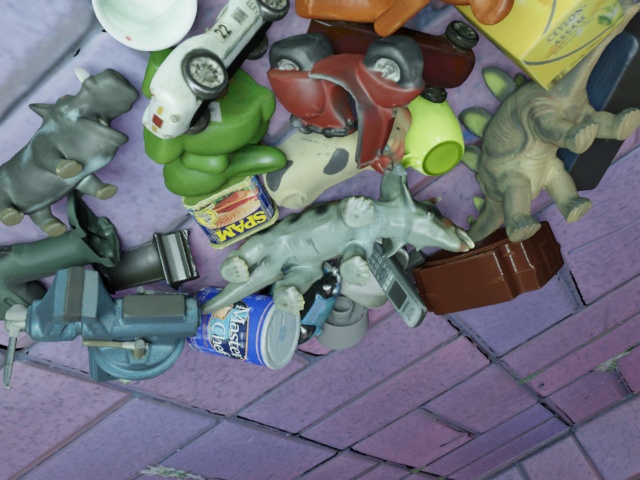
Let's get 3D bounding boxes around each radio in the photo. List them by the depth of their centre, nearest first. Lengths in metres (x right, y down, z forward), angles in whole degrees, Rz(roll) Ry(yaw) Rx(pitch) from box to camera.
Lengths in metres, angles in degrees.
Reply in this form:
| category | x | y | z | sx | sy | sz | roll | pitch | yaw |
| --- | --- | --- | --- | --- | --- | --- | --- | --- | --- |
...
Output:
| category | x | y | z | sx | sy | sz | roll | pitch | yaw |
| --- | --- | --- | --- | --- | --- | --- | --- | --- | --- |
| radio | 0.345 | -0.184 | 0.709 | 0.073 | 0.131 | 0.229 | -9 | 137 | -18 |

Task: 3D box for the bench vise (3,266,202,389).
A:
| category | x | y | z | sx | sy | sz | roll | pitch | yaw |
| --- | --- | --- | --- | --- | --- | --- | --- | --- | --- |
| bench vise | -0.272 | 0.130 | 0.687 | 0.223 | 0.129 | 0.240 | -9 | 148 | -27 |

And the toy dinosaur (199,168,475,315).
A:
| category | x | y | z | sx | sy | sz | roll | pitch | yaw |
| --- | --- | --- | --- | --- | --- | --- | --- | --- | --- |
| toy dinosaur | -0.005 | 0.004 | 0.749 | 0.405 | 0.192 | 0.131 | -16 | 102 | 18 |

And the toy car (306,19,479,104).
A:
| category | x | y | z | sx | sy | sz | roll | pitch | yaw |
| --- | --- | --- | --- | --- | --- | --- | --- | --- | --- |
| toy car | 0.081 | -0.214 | 0.605 | 0.202 | 0.053 | 0.089 | 6 | 140 | -16 |

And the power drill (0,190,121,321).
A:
| category | x | y | z | sx | sy | sz | roll | pitch | yaw |
| --- | --- | --- | --- | --- | --- | --- | --- | --- | --- |
| power drill | -0.359 | 0.014 | 0.627 | 0.207 | 0.086 | 0.231 | -27 | 142 | -3 |

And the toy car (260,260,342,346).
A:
| category | x | y | z | sx | sy | sz | roll | pitch | yaw |
| --- | --- | --- | --- | --- | --- | --- | --- | --- | --- |
| toy car | -0.020 | 0.087 | 0.866 | 0.161 | 0.109 | 0.103 | -57 | 158 | 18 |

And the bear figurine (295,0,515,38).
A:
| category | x | y | z | sx | sy | sz | roll | pitch | yaw |
| --- | --- | --- | --- | --- | --- | --- | --- | --- | --- |
| bear figurine | 0.072 | -0.235 | 0.446 | 0.132 | 0.196 | 0.120 | 5 | 107 | -22 |

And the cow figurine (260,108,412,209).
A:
| category | x | y | z | sx | sy | sz | roll | pitch | yaw |
| --- | --- | --- | --- | --- | --- | --- | --- | --- | --- |
| cow figurine | 0.020 | -0.104 | 0.644 | 0.195 | 0.127 | 0.085 | -31 | 143 | 12 |

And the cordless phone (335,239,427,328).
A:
| category | x | y | z | sx | sy | sz | roll | pitch | yaw |
| --- | --- | --- | --- | --- | --- | --- | --- | --- | --- |
| cordless phone | 0.101 | 0.078 | 0.837 | 0.089 | 0.184 | 0.146 | -5 | 136 | -28 |

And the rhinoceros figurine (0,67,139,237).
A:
| category | x | y | z | sx | sy | sz | roll | pitch | yaw |
| --- | --- | --- | --- | --- | --- | --- | --- | --- | --- |
| rhinoceros figurine | -0.256 | -0.089 | 0.542 | 0.190 | 0.112 | 0.073 | -41 | 153 | 11 |

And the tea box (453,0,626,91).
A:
| category | x | y | z | sx | sy | sz | roll | pitch | yaw |
| --- | --- | --- | --- | --- | --- | --- | --- | --- | --- |
| tea box | 0.208 | -0.244 | 0.549 | 0.068 | 0.170 | 0.098 | 23 | 120 | -42 |

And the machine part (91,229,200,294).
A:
| category | x | y | z | sx | sy | sz | roll | pitch | yaw |
| --- | --- | --- | --- | --- | --- | --- | --- | --- | --- |
| machine part | -0.235 | 0.036 | 0.723 | 0.139 | 0.084 | 0.039 | -14 | -177 | 3 |

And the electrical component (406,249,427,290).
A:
| category | x | y | z | sx | sy | sz | roll | pitch | yaw |
| --- | --- | --- | --- | --- | --- | --- | --- | --- | --- |
| electrical component | 0.164 | 0.060 | 0.955 | 0.078 | 0.045 | 0.102 | -32 | 139 | 12 |

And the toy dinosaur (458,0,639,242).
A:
| category | x | y | z | sx | sy | sz | roll | pitch | yaw |
| --- | --- | --- | --- | --- | --- | --- | --- | --- | --- |
| toy dinosaur | 0.261 | -0.103 | 0.704 | 0.105 | 0.199 | 0.470 | -9 | 144 | -16 |

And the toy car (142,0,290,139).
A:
| category | x | y | z | sx | sy | sz | roll | pitch | yaw |
| --- | --- | --- | --- | --- | --- | --- | --- | --- | --- |
| toy car | -0.089 | -0.171 | 0.488 | 0.056 | 0.202 | 0.073 | 35 | 149 | -11 |

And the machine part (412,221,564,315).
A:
| category | x | y | z | sx | sy | sz | roll | pitch | yaw |
| --- | --- | --- | --- | --- | --- | --- | --- | --- | --- |
| machine part | 0.269 | 0.041 | 0.867 | 0.201 | 0.087 | 0.201 | -22 | 180 | 41 |

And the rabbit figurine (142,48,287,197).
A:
| category | x | y | z | sx | sy | sz | roll | pitch | yaw |
| --- | --- | --- | --- | --- | --- | --- | --- | --- | --- |
| rabbit figurine | -0.123 | -0.115 | 0.599 | 0.159 | 0.121 | 0.170 | -9 | 156 | -26 |

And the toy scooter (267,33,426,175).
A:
| category | x | y | z | sx | sy | sz | roll | pitch | yaw |
| --- | --- | --- | --- | --- | --- | --- | --- | --- | --- |
| toy scooter | 0.025 | -0.135 | 0.544 | 0.075 | 0.184 | 0.135 | -39 | 132 | -36 |
